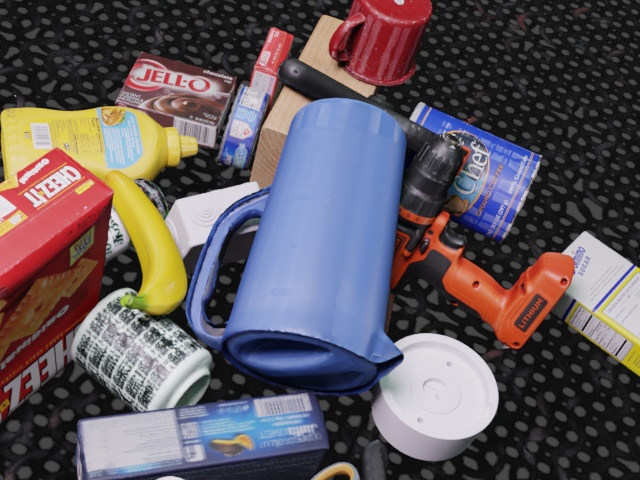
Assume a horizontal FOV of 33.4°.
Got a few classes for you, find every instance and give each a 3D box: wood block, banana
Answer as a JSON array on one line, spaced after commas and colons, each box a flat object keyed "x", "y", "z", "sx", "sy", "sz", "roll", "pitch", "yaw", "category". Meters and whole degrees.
[{"x": 0.004, "y": -0.139, "z": 1.149, "sx": 0.090, "sy": 0.091, "sz": 0.206, "roll": 21, "pitch": 48, "yaw": 3, "category": "wood block"}, {"x": -0.149, "y": 0.007, "z": 0.930, "sx": 0.037, "sy": 0.069, "sz": 0.198, "roll": -35, "pitch": 37, "yaw": 8, "category": "banana"}]

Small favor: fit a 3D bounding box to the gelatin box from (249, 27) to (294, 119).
[{"x": -0.058, "y": -0.174, "z": 1.162, "sx": 0.030, "sy": 0.089, "sz": 0.073, "roll": 18, "pitch": 48, "yaw": -1, "category": "gelatin box"}]

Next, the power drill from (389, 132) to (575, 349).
[{"x": 0.142, "y": 0.007, "z": 1.012, "sx": 0.187, "sy": 0.185, "sz": 0.057, "roll": 29, "pitch": 35, "yaw": 1, "category": "power drill"}]

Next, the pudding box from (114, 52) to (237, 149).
[{"x": -0.155, "y": -0.151, "z": 1.149, "sx": 0.113, "sy": 0.039, "sz": 0.090, "roll": 16, "pitch": 47, "yaw": -2, "category": "pudding box"}]

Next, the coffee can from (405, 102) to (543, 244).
[{"x": 0.148, "y": -0.070, "z": 1.120, "sx": 0.140, "sy": 0.103, "sz": 0.102, "roll": 25, "pitch": 48, "yaw": 6, "category": "coffee can"}]

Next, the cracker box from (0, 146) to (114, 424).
[{"x": -0.245, "y": 0.053, "z": 0.832, "sx": 0.072, "sy": 0.214, "sz": 0.164, "roll": 36, "pitch": 51, "yaw": 14, "category": "cracker box"}]

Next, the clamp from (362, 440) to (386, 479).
[{"x": 0.072, "y": 0.247, "z": 0.867, "sx": 0.120, "sy": 0.039, "sz": 0.171, "roll": 9, "pitch": 49, "yaw": 18, "category": "clamp"}]

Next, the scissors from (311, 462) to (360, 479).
[{"x": -0.009, "y": 0.260, "z": 0.829, "sx": 0.096, "sy": 0.016, "sz": 0.201, "roll": 13, "pitch": 48, "yaw": 26, "category": "scissors"}]

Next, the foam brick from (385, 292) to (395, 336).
[{"x": 0.034, "y": 0.086, "z": 0.991, "sx": 0.053, "sy": 0.051, "sz": 0.078, "roll": 19, "pitch": 48, "yaw": -1, "category": "foam brick"}]

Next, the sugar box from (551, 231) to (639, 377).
[{"x": 0.312, "y": 0.075, "z": 1.081, "sx": 0.176, "sy": 0.048, "sz": 0.093, "roll": 37, "pitch": 51, "yaw": 21, "category": "sugar box"}]

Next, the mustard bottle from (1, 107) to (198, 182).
[{"x": -0.217, "y": -0.090, "z": 1.067, "sx": 0.191, "sy": 0.058, "sz": 0.096, "roll": -5, "pitch": 54, "yaw": -18, "category": "mustard bottle"}]

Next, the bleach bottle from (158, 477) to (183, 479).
[{"x": -0.121, "y": 0.301, "z": 0.754, "sx": 0.102, "sy": 0.068, "sz": 0.250, "roll": 32, "pitch": 51, "yaw": -18, "category": "bleach bottle"}]

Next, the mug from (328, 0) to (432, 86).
[{"x": 0.059, "y": -0.219, "z": 1.114, "sx": 0.117, "sy": 0.082, "sz": 0.093, "roll": -19, "pitch": 59, "yaw": -30, "category": "mug"}]

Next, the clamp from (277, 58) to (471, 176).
[{"x": 0.047, "y": -0.120, "z": 1.015, "sx": 0.210, "sy": 0.036, "sz": 0.164, "roll": 28, "pitch": 8, "yaw": 0, "category": "clamp"}]

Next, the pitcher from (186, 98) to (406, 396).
[{"x": -0.006, "y": 0.001, "z": 0.922, "sx": 0.149, "sy": 0.145, "sz": 0.242, "roll": 28, "pitch": 59, "yaw": -27, "category": "pitcher"}]

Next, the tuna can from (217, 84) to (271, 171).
[{"x": -0.079, "y": -0.116, "z": 1.109, "sx": 0.033, "sy": 0.086, "sz": 0.086, "roll": 17, "pitch": 48, "yaw": -3, "category": "tuna can"}]
